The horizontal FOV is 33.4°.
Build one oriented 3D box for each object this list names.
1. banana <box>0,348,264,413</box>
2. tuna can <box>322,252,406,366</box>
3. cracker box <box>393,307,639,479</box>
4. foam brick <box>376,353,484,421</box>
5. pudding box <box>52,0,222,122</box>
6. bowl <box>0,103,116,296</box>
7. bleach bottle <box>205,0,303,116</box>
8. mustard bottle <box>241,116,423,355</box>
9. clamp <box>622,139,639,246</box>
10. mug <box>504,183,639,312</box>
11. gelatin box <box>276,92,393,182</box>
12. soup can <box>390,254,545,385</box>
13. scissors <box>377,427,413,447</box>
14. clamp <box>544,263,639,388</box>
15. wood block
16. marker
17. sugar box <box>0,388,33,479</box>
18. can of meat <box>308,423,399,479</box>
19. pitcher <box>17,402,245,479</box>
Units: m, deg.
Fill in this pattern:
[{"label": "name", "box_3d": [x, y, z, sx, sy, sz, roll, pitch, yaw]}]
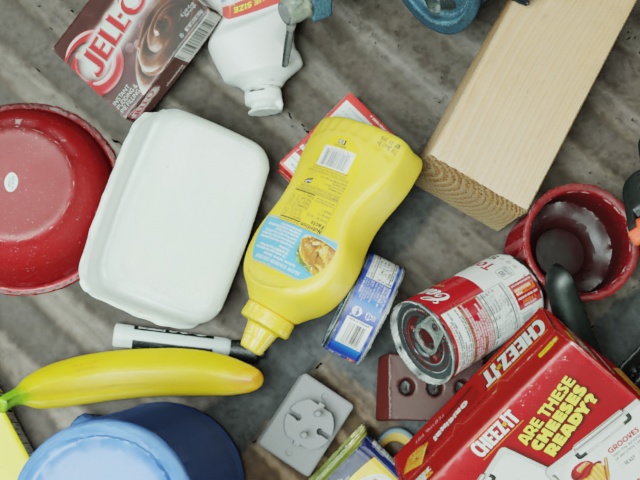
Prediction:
[{"label": "banana", "box_3d": [-0.144, 0.110, 0.822, 0.197, 0.069, 0.037, -6, 113, -7]}, {"label": "tuna can", "box_3d": [0.034, 0.053, 0.839, 0.034, 0.086, 0.086, 26, 79, 0]}, {"label": "cracker box", "box_3d": [0.187, 0.176, 0.787, 0.213, 0.072, 0.164, 39, 100, -19]}, {"label": "foam brick", "box_3d": [0.087, 0.119, 0.850, 0.078, 0.051, 0.053, 2, 80, -5]}, {"label": "pudding box", "box_3d": [-0.147, -0.165, 0.858, 0.090, 0.039, 0.113, 43, 99, 12]}, {"label": "bowl", "box_3d": [-0.237, -0.039, 0.843, 0.162, 0.055, 0.162, 1, 80, -5]}, {"label": "bleach bottle", "box_3d": [-0.049, -0.229, 0.891, 0.102, 0.068, 0.251, -5, 83, -3]}, {"label": "mustard bottle", "box_3d": [-0.005, 0.001, 0.816, 0.096, 0.058, 0.191, 23, 79, 40]}, {"label": "clamp", "box_3d": [0.277, -0.035, 0.859, 0.039, 0.171, 0.120, -42, 73, 28]}, {"label": "mug", "box_3d": [0.194, 0.019, 0.862, 0.093, 0.081, 0.117, 20, 79, -2]}, {"label": "gelatin box", "box_3d": [0.020, -0.065, 0.886, 0.073, 0.030, 0.089, 44, 81, 2]}, {"label": "soup can", "box_3d": [0.114, 0.059, 0.814, 0.102, 0.069, 0.068, -25, 83, -30]}, {"label": "scissors", "box_3d": [0.066, 0.238, 0.846, 0.096, 0.016, 0.201, 22, 79, 0]}, {"label": "clamp", "box_3d": [0.235, 0.115, 0.835, 0.164, 0.036, 0.210, -2, 109, -19]}, {"label": "wood block", "box_3d": [0.165, -0.124, 0.881, 0.091, 0.090, 0.206, 29, 78, -1]}, {"label": "marker", "box_3d": [-0.104, 0.083, 0.854, 0.121, 0.020, 0.020, 8, 80, -4]}, {"label": "sugar box", "box_3d": [-0.266, 0.173, 0.809, 0.093, 0.048, 0.176, -30, 86, -10]}, {"label": "can of meat", "box_3d": [0.028, 0.206, 0.815, 0.084, 0.057, 0.102, 44, 87, 5]}, {"label": "pitcher", "box_3d": [-0.116, 0.181, 0.721, 0.149, 0.243, 0.145, -5, 81, -1]}]
